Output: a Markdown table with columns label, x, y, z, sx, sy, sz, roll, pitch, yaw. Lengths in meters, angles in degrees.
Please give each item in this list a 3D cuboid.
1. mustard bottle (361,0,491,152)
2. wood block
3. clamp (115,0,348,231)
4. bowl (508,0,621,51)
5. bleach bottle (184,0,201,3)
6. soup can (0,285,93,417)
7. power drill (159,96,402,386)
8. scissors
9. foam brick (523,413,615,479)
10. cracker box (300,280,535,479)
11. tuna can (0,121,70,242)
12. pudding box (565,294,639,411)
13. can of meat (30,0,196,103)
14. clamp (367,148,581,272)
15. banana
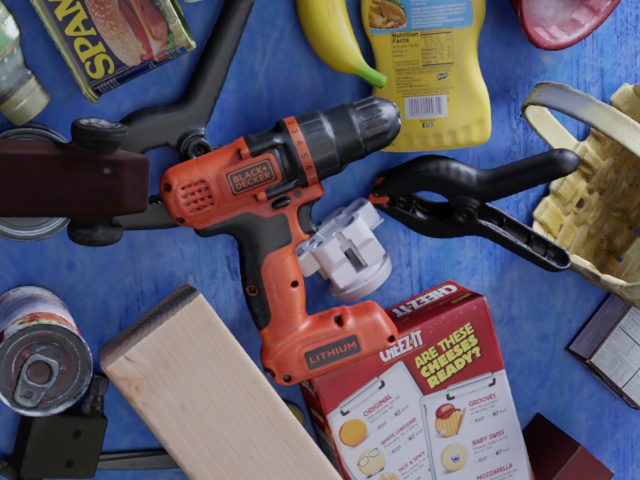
| label | x | y | z | sx | sy | sz | roll | pitch | yaw |
| --- | --- | --- | --- | --- | --- | --- | --- | --- | --- |
| mustard bottle | 0.081 | -0.168 | 0.833 | 0.096 | 0.058 | 0.191 | -2 | 105 | 13 |
| wood block | -0.071 | 0.144 | 0.821 | 0.090 | 0.090 | 0.206 | -38 | 101 | -9 |
| clamp | -0.086 | -0.066 | 0.813 | 0.210 | 0.036 | 0.164 | -41 | 113 | -5 |
| bowl | 0.195 | -0.235 | 0.847 | 0.161 | 0.055 | 0.162 | -29 | 139 | -28 |
| bleach bottle | -0.092 | -0.299 | 0.734 | 0.102 | 0.068 | 0.251 | -17 | 108 | 4 |
| soup can | -0.205 | 0.077 | 0.767 | 0.068 | 0.102 | 0.068 | -5 | 105 | -20 |
| power drill | -0.005 | 0.001 | 0.795 | 0.184 | 0.057 | 0.187 | -20 | 104 | -1 |
| scissors | -0.095 | 0.163 | 0.878 | 0.201 | 0.016 | 0.096 | 19 | 94 | -22 |
| foam brick | 0.217 | 0.204 | 0.971 | 0.053 | 0.078 | 0.051 | 42 | 88 | -24 |
| cracker box | 0.084 | 0.164 | 0.916 | 0.164 | 0.072 | 0.213 | -23 | 109 | -15 |
| tuna can | -0.214 | -0.042 | 0.773 | 0.086 | 0.034 | 0.086 | -5 | 104 | -20 |
| pudding box | 0.298 | 0.089 | 0.995 | 0.090 | 0.039 | 0.113 | 41 | 85 | -23 |
| can of meat | -0.145 | -0.160 | 0.745 | 0.084 | 0.057 | 0.102 | -25 | 111 | 5 |
| clamp | 0.125 | -0.037 | 0.846 | 0.171 | 0.039 | 0.120 | 13 | 130 | 8 |
| banana | 0.014 | -0.213 | 0.807 | 0.069 | 0.037 | 0.198 | -2 | 99 | 4 |
